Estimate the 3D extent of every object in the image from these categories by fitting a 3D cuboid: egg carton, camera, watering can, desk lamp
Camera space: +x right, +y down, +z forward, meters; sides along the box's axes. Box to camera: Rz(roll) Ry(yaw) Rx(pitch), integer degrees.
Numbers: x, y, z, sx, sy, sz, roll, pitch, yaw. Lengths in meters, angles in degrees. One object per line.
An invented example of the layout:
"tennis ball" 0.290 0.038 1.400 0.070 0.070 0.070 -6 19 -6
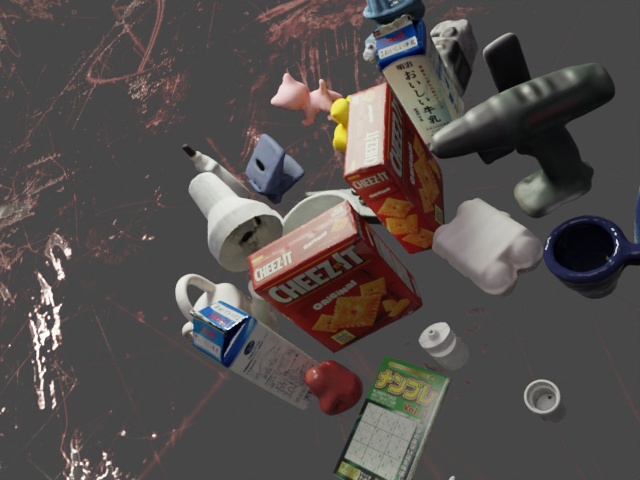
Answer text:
"egg carton" 0.233 0.009 0.805 0.107 0.070 0.149 -46 44 -1
"camera" 0.203 -0.333 1.057 0.136 0.101 0.143 4 61 38
"watering can" -0.153 0.116 0.921 0.173 0.195 0.100 -42 44 3
"desk lamp" -0.128 -0.018 0.987 0.118 0.214 0.202 -44 44 1

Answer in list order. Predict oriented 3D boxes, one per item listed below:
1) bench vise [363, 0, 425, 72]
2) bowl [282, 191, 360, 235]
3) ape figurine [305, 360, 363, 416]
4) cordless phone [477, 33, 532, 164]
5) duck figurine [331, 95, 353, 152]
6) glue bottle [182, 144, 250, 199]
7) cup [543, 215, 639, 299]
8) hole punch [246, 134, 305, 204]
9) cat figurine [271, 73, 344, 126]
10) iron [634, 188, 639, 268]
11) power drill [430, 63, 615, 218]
"bench vise" 0.131 -0.453 1.113 0.121 0.220 0.207 -13 52 29
"bowl" 0.009 0.003 0.971 0.167 0.075 0.167 -19 49 24
"ape figurine" 0.012 0.204 0.808 0.075 0.092 0.078 -3 58 35
"cordless phone" 0.260 -0.219 0.870 0.147 0.186 0.094 -32 45 13
"duck figurine" 0.050 -0.229 1.104 0.077 0.086 0.105 15 69 42
"glue bottle" -0.220 -0.140 1.174 0.077 0.174 0.037 16 69 42
"cup" 0.341 0.030 0.692 0.117 0.095 0.092 0 59 37
"hole punch" -0.102 -0.143 1.149 0.101 0.091 0.108 -44 44 1
"cat figurine" -0.032 -0.300 1.194 0.127 0.118 0.067 -8 55 32
"iron" 0.421 -0.055 0.662 0.118 0.142 0.258 8 64 40
"power drill" 0.282 -0.124 0.766 0.229 0.209 0.075 -31 45 14
